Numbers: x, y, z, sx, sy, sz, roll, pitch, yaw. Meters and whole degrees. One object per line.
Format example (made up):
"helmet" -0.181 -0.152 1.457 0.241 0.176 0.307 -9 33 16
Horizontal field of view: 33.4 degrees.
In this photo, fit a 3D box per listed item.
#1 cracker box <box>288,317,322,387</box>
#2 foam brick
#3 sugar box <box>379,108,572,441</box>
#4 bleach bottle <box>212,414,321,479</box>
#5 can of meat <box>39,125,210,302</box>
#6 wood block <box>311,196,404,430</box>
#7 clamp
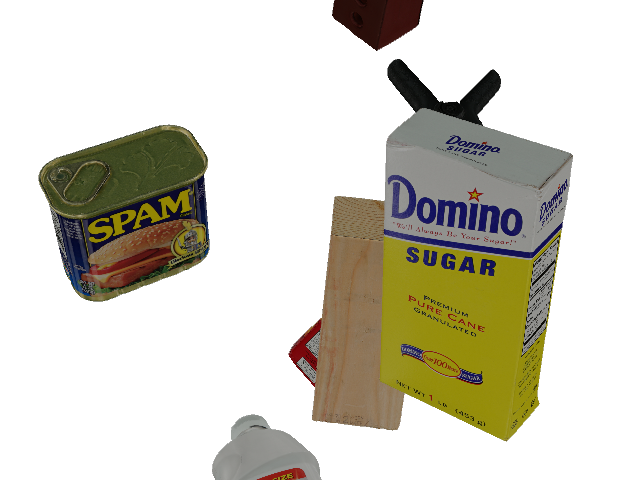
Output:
"cracker box" 0.075 0.068 1.266 0.214 0.072 0.164 -48 -8 31
"foam brick" 0.048 -0.197 0.823 0.051 0.053 0.078 -38 -24 -28
"sugar box" 0.082 0.022 0.599 0.093 0.176 0.048 21 43 30
"bleach bottle" -0.034 0.209 0.716 0.102 0.068 0.251 -10 32 -10
"can of meat" -0.122 -0.016 0.690 0.102 0.084 0.057 -20 50 -20
"wood block" 0.046 0.072 1.044 0.090 0.206 0.090 6 26 1
"clamp" 0.119 -0.128 1.088 0.120 0.039 0.171 8 45 7
